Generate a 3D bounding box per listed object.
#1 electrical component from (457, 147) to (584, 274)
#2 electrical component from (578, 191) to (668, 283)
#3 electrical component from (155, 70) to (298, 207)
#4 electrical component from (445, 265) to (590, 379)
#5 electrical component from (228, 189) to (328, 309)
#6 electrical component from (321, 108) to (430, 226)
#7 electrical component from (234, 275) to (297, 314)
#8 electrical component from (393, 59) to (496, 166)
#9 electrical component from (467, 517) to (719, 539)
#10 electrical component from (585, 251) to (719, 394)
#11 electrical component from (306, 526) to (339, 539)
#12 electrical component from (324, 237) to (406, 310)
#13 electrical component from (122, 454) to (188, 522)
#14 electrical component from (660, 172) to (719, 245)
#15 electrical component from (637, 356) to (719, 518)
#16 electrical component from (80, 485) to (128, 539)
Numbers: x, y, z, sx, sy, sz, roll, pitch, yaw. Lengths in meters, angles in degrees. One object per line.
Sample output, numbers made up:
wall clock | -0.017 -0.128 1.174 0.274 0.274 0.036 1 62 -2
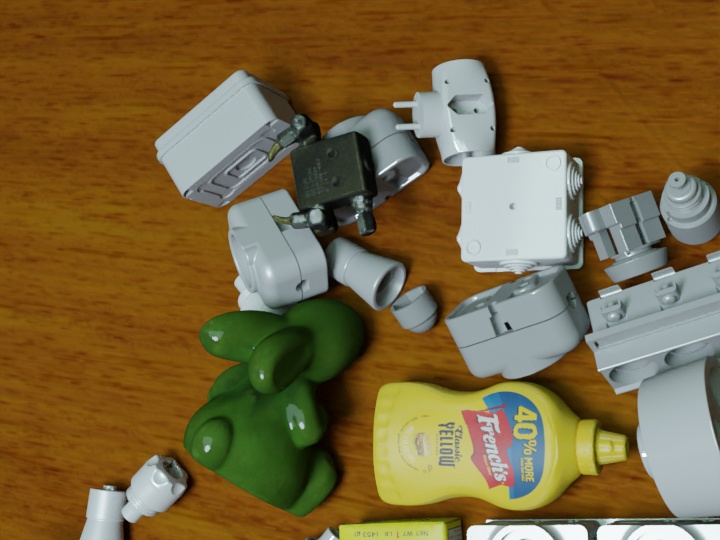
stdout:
electrical component | 0.126 -0.046 0.839 0.100 0.048 0.099 -2 82 24
electrical component | 0.199 -0.023 0.799 0.048 0.066 0.055 -27 82 59
electrical component | -0.113 -0.114 0.943 0.113 0.078 0.057 -37 72 16
electrical component | 0.121 0.043 0.813 0.095 0.054 0.059 -22 99 34
electrical component | -0.073 -0.016 0.902 0.059 0.053 0.095 -20 51 -16
electrical component | 0.001 -0.089 0.900 0.095 0.054 0.059 -34 70 17
electrical component | -0.085 0.028 0.930 0.048 0.048 0.062 -48 60 11
electrical component | 0.066 -0.126 0.870 0.079 0.043 0.077 -4 79 -11
electrical component | 0.175 0.234 0.770 0.186 0.060 0.105 -6 80 24
electrical component | 0.229 0.036 0.771 0.121 0.079 0.063 -20 53 21
electrical component | -0.037 0.238 0.877 0.043 0.043 0.062 41 98 24
electrical component | 0.000 0.000 0.896 0.065 0.044 0.044 30 95 30
electrical component | -0.185 0.197 0.951 0.062 0.043 0.043 -47 67 13
electrical component | 0.237 -0.048 0.776 0.040 0.078 0.040 -12 63 24
electrical component | 0.227 0.118 0.740 0.060 0.108 0.108 -19 75 28
electrical component | -0.230 0.228 0.969 0.044 0.044 0.065 2 79 25
